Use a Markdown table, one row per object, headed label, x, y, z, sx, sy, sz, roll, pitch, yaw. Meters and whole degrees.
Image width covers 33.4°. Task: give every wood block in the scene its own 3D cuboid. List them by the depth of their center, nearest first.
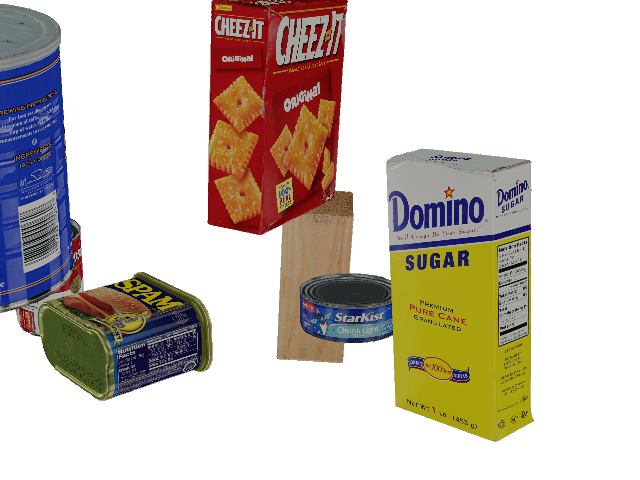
| label | x | y | z | sx | sy | sz | roll | pitch | yaw |
| --- | --- | --- | --- | --- | --- | --- | --- | --- | --- |
| wood block | -0.008 | 0.045 | 1.388 | 0.090 | 0.206 | 0.091 | 3 | 23 | -1 |

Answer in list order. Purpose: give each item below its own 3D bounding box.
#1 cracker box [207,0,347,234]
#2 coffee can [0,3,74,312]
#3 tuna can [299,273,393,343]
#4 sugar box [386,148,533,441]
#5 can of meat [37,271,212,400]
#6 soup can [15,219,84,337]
| label | x | y | z | sx | sy | sz | roll | pitch | yaw |
| --- | --- | --- | --- | --- | --- | --- | --- | --- | --- |
| cracker box | -0.039 | -0.129 | 1.048 | 0.072 | 0.214 | 0.164 | 12 | 19 | 24 |
| coffee can | -0.187 | -0.045 | 0.573 | 0.103 | 0.140 | 0.103 | 3 | 28 | -2 |
| tuna can | 0.025 | 0.056 | 0.888 | 0.086 | 0.034 | 0.086 | 0 | 16 | 0 |
| sugar box | 0.090 | 0.033 | 0.694 | 0.048 | 0.176 | 0.094 | -18 | 19 | -39 |
| can of meat | -0.140 | 0.067 | 0.758 | 0.083 | 0.057 | 0.102 | -16 | 24 | -39 |
| soup can | -0.266 | 0.035 | 1.044 | 0.068 | 0.102 | 0.068 | 2 | 28 | -1 |
